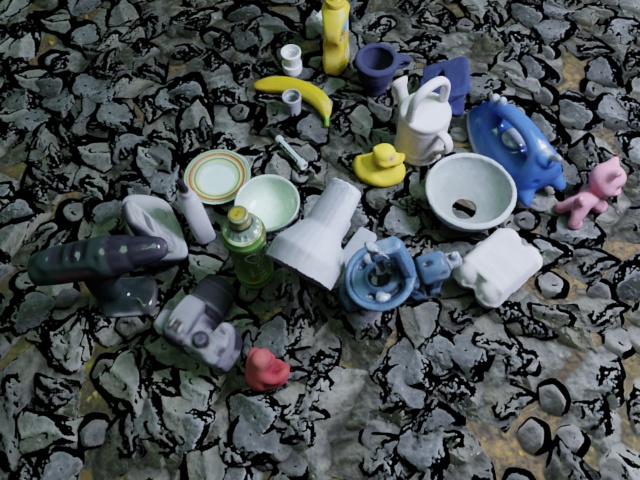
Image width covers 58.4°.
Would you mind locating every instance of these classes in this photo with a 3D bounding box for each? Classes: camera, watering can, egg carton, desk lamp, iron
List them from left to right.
[{"bbox_3d":[-0.190,0.130,0.969,0.143,0.101,0.137,26,66,14],"label":"camera"},{"bbox_3d":[0.009,0.003,0.967,0.117,0.214,0.203,27,67,15],"label":"desk lamp"},{"bbox_3d":[0.194,-0.241,1.101,0.172,0.194,0.101,32,68,16],"label":"watering can"},{"bbox_3d":[0.315,0.048,1.020,0.150,0.069,0.107,-38,68,-17],"label":"egg carton"},{"bbox_3d":[0.370,-0.199,1.105,0.119,0.141,0.258,-25,65,-11],"label":"iron"}]

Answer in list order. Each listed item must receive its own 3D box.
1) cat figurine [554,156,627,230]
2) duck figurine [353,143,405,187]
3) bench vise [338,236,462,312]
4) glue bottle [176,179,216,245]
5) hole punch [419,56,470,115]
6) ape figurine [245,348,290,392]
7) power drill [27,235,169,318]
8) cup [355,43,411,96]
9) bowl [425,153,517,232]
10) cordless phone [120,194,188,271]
[{"bbox_3d":[0.512,-0.094,1.062,0.128,0.118,0.067,-33,67,-15],"label":"cat figurine"},{"bbox_3d":[0.117,-0.155,1.119,0.104,0.086,0.077,8,63,5],"label":"duck figurine"},{"bbox_3d":[0.130,0.035,0.945,0.207,0.220,0.121,-29,66,-13],"label":"bench vise"},{"bbox_3d":[-0.231,-0.060,1.027,0.037,0.173,0.078,-30,66,-13],"label":"glue bottle"},{"bbox_3d":[0.259,-0.322,1.199,0.101,0.091,0.108,3,63,3],"label":"hole punch"},{"bbox_3d":[-0.092,0.205,0.934,0.076,0.092,0.077,-32,66,-14],"label":"ape figurine"},{"bbox_3d":[-0.343,0.057,0.949,0.229,0.208,0.075,-5,63,-1],"label":"power drill"},{"bbox_3d":[0.131,-0.356,1.216,0.118,0.095,0.091,-7,63,-2],"label":"cup"},{"bbox_3d":[0.277,-0.077,1.082,0.167,0.075,0.167,0,63,1],"label":"bowl"},{"bbox_3d":[-0.308,-0.039,1.011,0.094,0.185,0.147,-25,65,-11],"label":"cordless phone"}]
